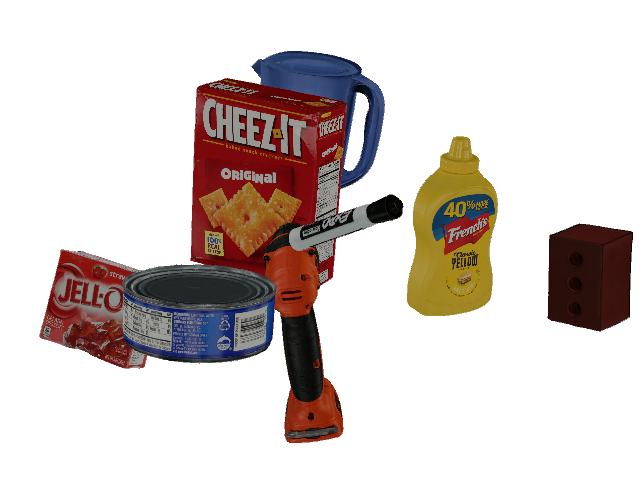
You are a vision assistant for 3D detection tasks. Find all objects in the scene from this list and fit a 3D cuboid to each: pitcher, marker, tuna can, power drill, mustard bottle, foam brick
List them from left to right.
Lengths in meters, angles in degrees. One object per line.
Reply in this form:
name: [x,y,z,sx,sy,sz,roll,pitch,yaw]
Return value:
tuna can: [-0.068,0.040,0.599,0.086,0.034,0.086,3,13,-1]
power drill: [-0.019,0.086,1.033,0.057,0.187,0.184,-8,16,3]
pitcher: [-0.014,-0.122,1.421,0.144,0.243,0.149,-4,24,-22]
marker: [0.019,-0.013,0.830,0.020,0.020,0.121,0,-12,-41]
mustard bottle: [0.144,-0.017,1.147,0.096,0.192,0.058,-8,22,-24]
foam brick: [0.227,0.030,0.900,0.053,0.078,0.051,12,21,42]

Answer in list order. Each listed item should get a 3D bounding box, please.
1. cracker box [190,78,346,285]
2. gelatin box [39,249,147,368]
cracker box: [-0.064,-0.063,1.218,0.164,0.214,0.072,15,23,26]
gelatin box: [-0.171,0.053,0.833,0.089,0.073,0.030,16,2,24]
